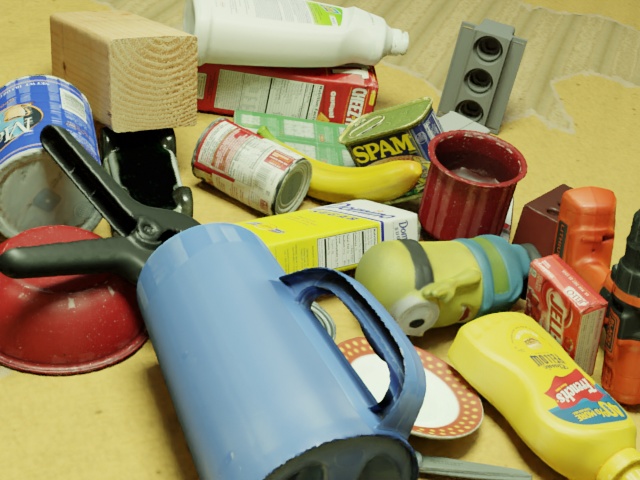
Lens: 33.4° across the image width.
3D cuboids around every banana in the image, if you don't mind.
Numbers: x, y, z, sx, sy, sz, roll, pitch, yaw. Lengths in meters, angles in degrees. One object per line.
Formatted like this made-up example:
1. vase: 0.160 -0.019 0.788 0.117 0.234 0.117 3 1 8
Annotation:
1. banana: 0.019 -0.064 1.060 0.198 0.069 0.037 15 59 33

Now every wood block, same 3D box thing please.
1. wood block: -0.206 -0.179 1.098 0.090 0.091 0.206 -8 21 -28

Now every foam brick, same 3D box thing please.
1. foam brick: 0.242 -0.015 1.087 0.053 0.051 0.078 33 39 29

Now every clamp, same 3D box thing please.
1. clamp: -0.149 -0.007 0.860 0.209 0.036 0.164 21 42 -26

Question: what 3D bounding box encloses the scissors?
1. scissors: 0.053 0.154 0.810 0.201 0.016 0.096 0 36 -18

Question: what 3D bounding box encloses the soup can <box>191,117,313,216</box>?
1. soup can: -0.067 -0.071 1.056 0.102 0.068 0.068 28 36 21

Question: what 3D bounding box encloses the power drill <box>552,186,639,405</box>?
1. power drill: 0.258 0.023 0.936 0.057 0.184 0.187 1 26 -4

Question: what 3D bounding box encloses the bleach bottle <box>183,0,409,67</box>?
1. bleach bottle: -0.021 -0.227 1.181 0.250 0.068 0.102 4 41 -16

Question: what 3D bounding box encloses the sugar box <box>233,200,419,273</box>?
1. sugar box: -0.006 0.001 0.966 0.175 0.048 0.093 -15 19 -32

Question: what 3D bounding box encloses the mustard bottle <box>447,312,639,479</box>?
1. mustard bottle: 0.191 0.135 0.842 0.096 0.058 0.192 2 34 -38

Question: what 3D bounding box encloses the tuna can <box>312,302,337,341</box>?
1. tuna can: -0.031 0.081 0.874 0.086 0.034 0.086 8 34 -6

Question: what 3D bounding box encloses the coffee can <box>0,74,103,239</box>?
1. coffee can: -0.251 -0.073 0.969 0.102 0.103 0.140 0 36 -18

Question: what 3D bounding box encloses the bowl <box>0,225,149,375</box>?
1. bowl: -0.211 0.036 0.865 0.162 0.055 0.162 9 34 -6

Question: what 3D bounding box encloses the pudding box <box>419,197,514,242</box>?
1. pudding box: 0.145 -0.015 1.068 0.090 0.039 0.113 14 32 5

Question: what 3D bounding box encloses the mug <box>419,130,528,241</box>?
1. mug: 0.144 -0.051 1.008 0.093 0.081 0.117 22 39 15

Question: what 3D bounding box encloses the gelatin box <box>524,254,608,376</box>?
1. gelatin box: 0.208 0.068 0.918 0.030 0.089 0.073 -18 42 -18

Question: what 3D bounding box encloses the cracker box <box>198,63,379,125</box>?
1. cracker box: -0.046 -0.207 1.260 0.213 0.072 0.164 7 35 -9

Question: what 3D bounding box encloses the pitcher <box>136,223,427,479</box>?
1. pitcher: -0.036 0.090 0.735 0.149 0.145 0.243 -17 44 -17

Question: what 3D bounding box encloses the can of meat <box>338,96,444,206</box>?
1. can of meat: 0.083 -0.087 1.076 0.102 0.084 0.057 -12 29 36
